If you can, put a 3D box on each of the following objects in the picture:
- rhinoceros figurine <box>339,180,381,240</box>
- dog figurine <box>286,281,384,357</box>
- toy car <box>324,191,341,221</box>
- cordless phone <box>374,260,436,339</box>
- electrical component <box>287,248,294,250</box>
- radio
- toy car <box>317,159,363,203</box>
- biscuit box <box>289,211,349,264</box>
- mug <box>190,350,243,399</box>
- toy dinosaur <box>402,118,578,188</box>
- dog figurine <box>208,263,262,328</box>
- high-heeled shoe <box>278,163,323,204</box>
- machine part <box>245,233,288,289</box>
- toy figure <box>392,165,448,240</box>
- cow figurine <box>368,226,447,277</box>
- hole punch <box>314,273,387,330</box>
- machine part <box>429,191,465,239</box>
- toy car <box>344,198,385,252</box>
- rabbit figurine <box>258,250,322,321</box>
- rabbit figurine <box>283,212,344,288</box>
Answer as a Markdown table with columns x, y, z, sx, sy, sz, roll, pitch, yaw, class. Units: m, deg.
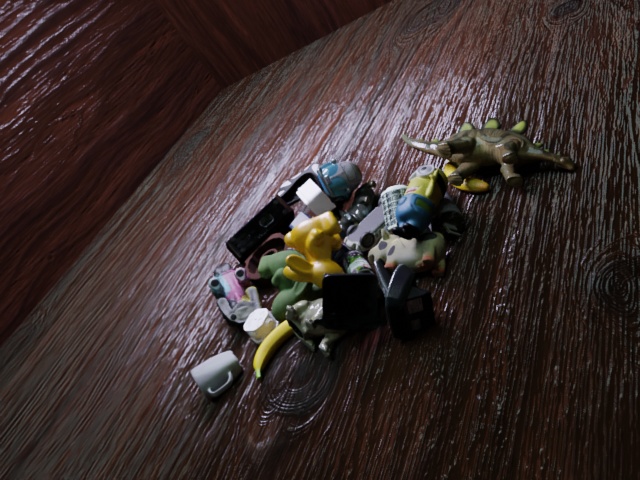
| x | y | z | sx | sy | sz | roll | pitch | yaw | class |
| --- | --- | --- | --- | --- | --- | --- | --- | --- | --- |
| 0.102 | -0.079 | 1.437 | 0.112 | 0.073 | 0.190 | -11 | 39 | 40 | rhinoceros figurine |
| 0.032 | 0.147 | 1.188 | 0.190 | 0.121 | 0.173 | -38 | 35 | -24 | dog figurine |
| 0.028 | -0.091 | 1.559 | 0.089 | 0.053 | 0.202 | -30 | 32 | 36 | toy car |
| 0.145 | 0.087 | 1.055 | 0.089 | 0.146 | 0.184 | -23 | 46 | -2 | cordless phone |
| -0.044 | 0.044 | 1.438 | 0.094 | 0.021 | 0.063 | -2 | 78 | 18 | electrical component |
| -0.181 | -0.033 | 1.637 | 0.229 | 0.073 | 0.131 | -44 | -3 | -8 | radio |
| 0.065 | -0.164 | 1.469 | 0.103 | 0.109 | 0.161 | -28 | -11 | 19 | toy car |
| -0.003 | -0.004 | 1.421 | 0.059 | 0.062 | 0.203 | -51 | 40 | 3 | biscuit box |
| -0.235 | 0.313 | 1.258 | 0.107 | 0.080 | 0.110 | -36 | 23 | -14 | mug |
| 0.363 | -0.212 | 1.264 | 0.472 | 0.104 | 0.198 | 16 | 41 | 37 | toy dinosaur |
| -0.234 | 0.150 | 1.469 | 0.108 | 0.191 | 0.219 | -26 | -4 | -12 | dog figurine |
| -0.048 | -0.167 | 1.729 | 0.145 | 0.086 | 0.249 | -52 | 27 | -17 | high-heeled shoe |
| -0.138 | 0.060 | 1.530 | 0.179 | 0.056 | 0.179 | -29 | 31 | 20 | machine part |
| 0.214 | -0.080 | 1.149 | 0.082 | 0.089 | 0.180 | 6 | 60 | 34 | toy figure |
| 0.188 | 0.025 | 1.183 | 0.195 | 0.085 | 0.127 | -13 | 44 | 42 | cow figurine |
| 0.058 | 0.118 | 1.070 | 0.142 | 0.115 | 0.092 | 0 | 5 | -1 | hole punch |
| 0.270 | -0.076 | 1.237 | 0.079 | 0.079 | 0.243 | -31 | 30 | 14 | machine part |
| 0.145 | -0.043 | 1.352 | 0.202 | 0.056 | 0.074 | -43 | 35 | -12 | toy car |
| -0.066 | 0.121 | 1.338 | 0.159 | 0.121 | 0.170 | -14 | 55 | 26 | rabbit figurine |
| -0.005 | 0.040 | 1.235 | 0.162 | 0.121 | 0.173 | -16 | 66 | -18 | rabbit figurine |
